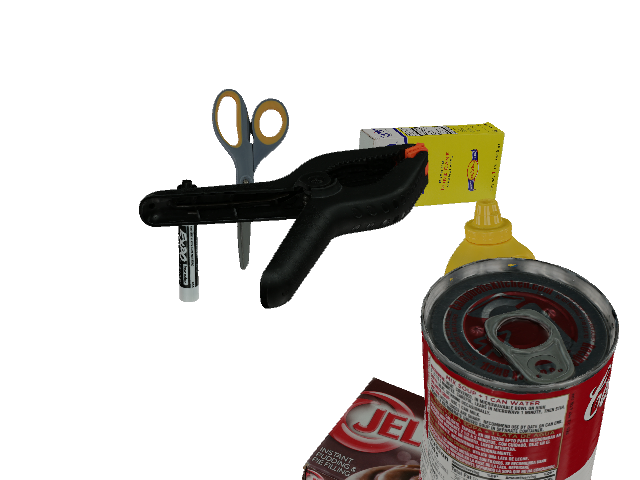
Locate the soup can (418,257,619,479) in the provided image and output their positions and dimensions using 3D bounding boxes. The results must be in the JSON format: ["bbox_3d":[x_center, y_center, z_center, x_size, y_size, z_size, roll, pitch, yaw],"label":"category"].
[{"bbox_3d":[0.070,0.067,0.399,0.068,0.102,0.068,-2,37,1],"label":"soup can"}]

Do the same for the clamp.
[{"bbox_3d":[-0.012,-0.028,0.752,0.209,0.036,0.165,-28,38,-36],"label":"clamp"}]

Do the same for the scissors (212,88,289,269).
[{"bbox_3d":[-0.068,-0.075,1.193,0.096,0.202,0.016,-13,-5,-16],"label":"scissors"}]

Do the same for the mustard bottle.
[{"bbox_3d":[0.154,0.056,0.955,0.096,0.191,0.058,-17,21,-27],"label":"mustard bottle"}]

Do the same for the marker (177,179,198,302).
[{"bbox_3d":[-0.126,0.001,1.013,0.020,0.121,0.020,1,23,-1],"label":"marker"}]

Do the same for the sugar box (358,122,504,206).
[{"bbox_3d":[0.132,-0.090,1.293,0.176,0.093,0.048,-7,26,-22],"label":"sugar box"}]

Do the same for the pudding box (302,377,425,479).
[{"bbox_3d":[0.059,0.133,0.607,0.114,0.039,0.089,21,36,20],"label":"pudding box"}]
